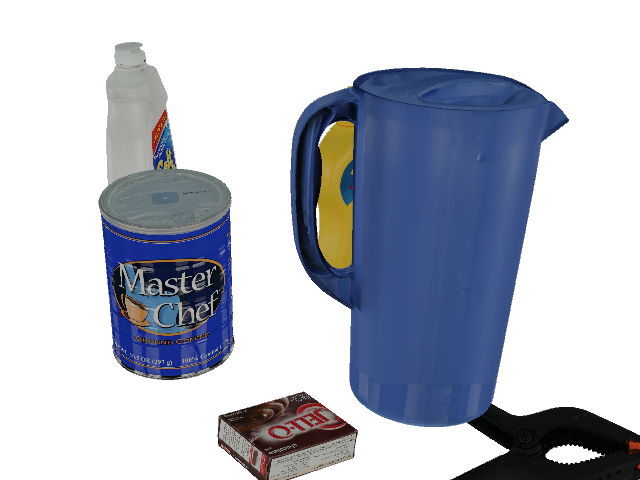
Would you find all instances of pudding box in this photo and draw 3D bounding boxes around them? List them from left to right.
[{"bbox_3d":[-0.033,0.197,1.069,0.113,0.039,0.090,-12,26,-36],"label":"pudding box"}]

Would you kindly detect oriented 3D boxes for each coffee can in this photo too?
[{"bbox_3d":[-0.122,0.026,0.864,0.103,0.140,0.103,1,29,-1],"label":"coffee can"}]

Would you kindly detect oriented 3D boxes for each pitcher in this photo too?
[{"bbox_3d":[0.071,0.004,0.754,0.149,0.243,0.144,17,24,32],"label":"pitcher"}]

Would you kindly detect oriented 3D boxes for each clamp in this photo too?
[{"bbox_3d":[0.167,0.186,0.896,0.210,0.036,0.164,3,40,23],"label":"clamp"}]

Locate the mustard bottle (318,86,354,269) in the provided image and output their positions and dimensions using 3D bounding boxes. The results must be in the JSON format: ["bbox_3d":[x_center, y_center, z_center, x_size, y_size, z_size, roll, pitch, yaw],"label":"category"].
[{"bbox_3d":[0.037,-0.052,1.022,0.096,0.192,0.058,-17,23,-38],"label":"mustard bottle"}]

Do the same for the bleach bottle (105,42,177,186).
[{"bbox_3d":[-0.189,-0.079,1.119,0.068,0.251,0.102,4,26,15],"label":"bleach bottle"}]
